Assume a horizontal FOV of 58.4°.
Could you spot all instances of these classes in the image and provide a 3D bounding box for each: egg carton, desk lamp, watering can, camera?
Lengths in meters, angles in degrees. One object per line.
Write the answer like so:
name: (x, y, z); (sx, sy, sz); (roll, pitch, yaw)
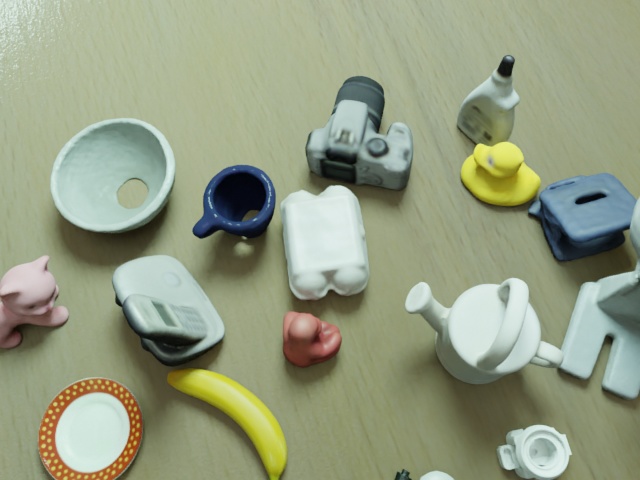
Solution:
egg carton: (0.007, 0.003, 0.744); (0.107, 0.069, 0.150); (-9, 71, 0)
desk lamp: (0.372, 0.059, 0.628); (0.117, 0.213, 0.203); (22, 74, 11)
watering can: (0.182, 0.100, 0.635); (0.172, 0.194, 0.101); (0, 71, 4)
camera: (0.062, -0.153, 0.779); (0.143, 0.101, 0.137); (12, 72, 7)

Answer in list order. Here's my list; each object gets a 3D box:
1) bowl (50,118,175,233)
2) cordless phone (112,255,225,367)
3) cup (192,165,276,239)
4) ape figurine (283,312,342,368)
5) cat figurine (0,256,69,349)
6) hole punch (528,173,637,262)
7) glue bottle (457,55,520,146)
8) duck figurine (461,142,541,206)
bowl: (-0.271, -0.077, 0.785); (0.167, 0.075, 0.167); (-1, 71, 3)
cordless phone: (-0.194, 0.070, 0.671); (0.094, 0.185, 0.147); (-38, 73, -9)
cup: (-0.108, -0.031, 0.749); (0.118, 0.095, 0.091); (-39, 73, -10)
ape figurine: (-0.016, 0.115, 0.695); (0.076, 0.092, 0.077); (-41, 73, -10)
cat figurine: (-0.378, 0.076, 0.715); (0.128, 0.118, 0.067); (-28, 72, -6)
hole punch: (0.338, -0.037, 0.728); (0.108, 0.091, 0.101); (-16, 71, -2)
glue bottle: (0.225, -0.181, 0.740); (0.037, 0.173, 0.078); (-39, 73, -10)
duck figurine: (0.243, -0.094, 0.756); (0.104, 0.086, 0.077); (24, 74, 11)
